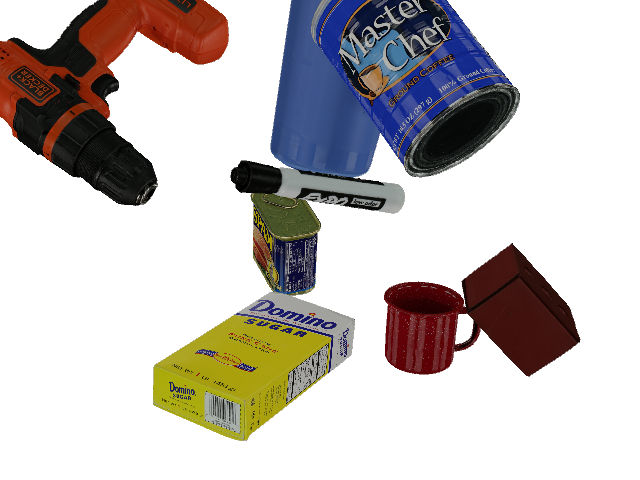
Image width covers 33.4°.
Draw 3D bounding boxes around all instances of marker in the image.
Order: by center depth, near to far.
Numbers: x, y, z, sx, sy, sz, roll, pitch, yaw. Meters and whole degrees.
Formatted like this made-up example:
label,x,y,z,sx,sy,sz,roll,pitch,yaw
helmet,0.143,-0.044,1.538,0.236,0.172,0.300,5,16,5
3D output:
label,x,y,z,sx,sy,sz,roll,pitch,yaw
marker,-0.001,-0.032,0.642,0.120,0.020,0.020,7,-4,-36

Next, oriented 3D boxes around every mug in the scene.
label,x,y,z,sx,sy,sz,roll,pitch,yaw
mug,0.130,0.104,1.253,0.117,0.081,0.093,0,22,-7

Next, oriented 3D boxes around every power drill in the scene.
label,x,y,z,sx,sy,sz,roll,pitch,yaw
power drill,-0.157,-0.129,0.833,0.187,0.184,0.057,-46,-11,-34

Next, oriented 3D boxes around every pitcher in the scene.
label,x,y,z,sx,sy,sz,roll,pitch,yaw
pitcher,0.030,-0.187,1.076,0.145,0.243,0.149,12,19,-2

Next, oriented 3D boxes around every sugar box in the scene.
label,x,y,z,sx,sy,sz,roll,pitch,yaw
sugar box,-0.053,0.101,0.913,0.093,0.048,0.175,17,29,26

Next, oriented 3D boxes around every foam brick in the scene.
label,x,y,z,sx,sy,sz,roll,pitch,yaw
foam brick,0.153,0.054,0.817,0.051,0.078,0.053,-38,20,19

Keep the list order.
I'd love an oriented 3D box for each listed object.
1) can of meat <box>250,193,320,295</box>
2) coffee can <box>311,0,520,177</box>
label,x,y,z,sx,sy,sz,roll,pitch,yaw
can of meat,-0.040,0.000,1.178,0.057,0.084,0.102,-10,37,-18
coffee can,0.071,-0.134,0.820,0.102,0.140,0.103,-28,-22,-12
